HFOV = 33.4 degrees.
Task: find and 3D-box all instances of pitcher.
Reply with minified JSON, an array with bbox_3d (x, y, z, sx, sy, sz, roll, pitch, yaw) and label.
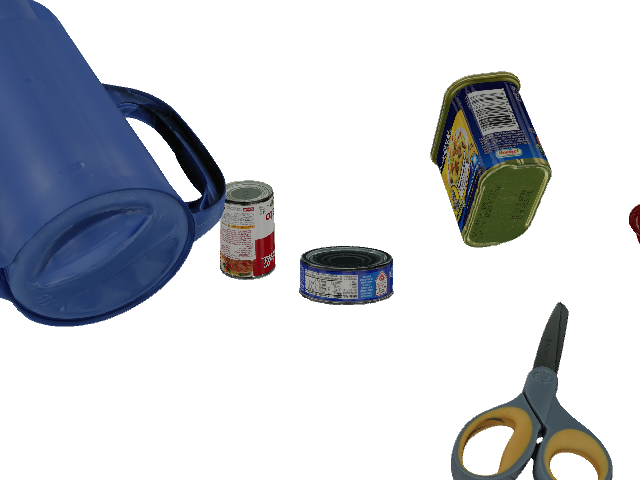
[{"bbox_3d":[-0.188,-0.069,0.778,0.145,0.243,0.149,-43,-33,14],"label":"pitcher"}]

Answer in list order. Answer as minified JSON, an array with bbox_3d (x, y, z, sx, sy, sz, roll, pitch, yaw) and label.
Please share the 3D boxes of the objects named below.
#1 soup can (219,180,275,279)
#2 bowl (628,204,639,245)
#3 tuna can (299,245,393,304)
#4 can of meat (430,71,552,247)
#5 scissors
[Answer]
[{"bbox_3d":[-0.089,-0.013,1.281,0.068,0.102,0.068,0,26,0],"label":"soup can"},{"bbox_3d":[0.411,0.007,1.146,0.162,0.055,0.162,-1,26,0],"label":"bowl"},{"bbox_3d":[0.023,0.030,0.965,0.086,0.034,0.086,0,13,0],"label":"tuna can"},{"bbox_3d":[0.123,-0.056,0.773,0.057,0.084,0.102,-7,-34,-10],"label":"can of meat"},{"bbox_3d":[0.148,0.097,0.641,0.096,0.016,0.201,20,35,28],"label":"scissors"}]
